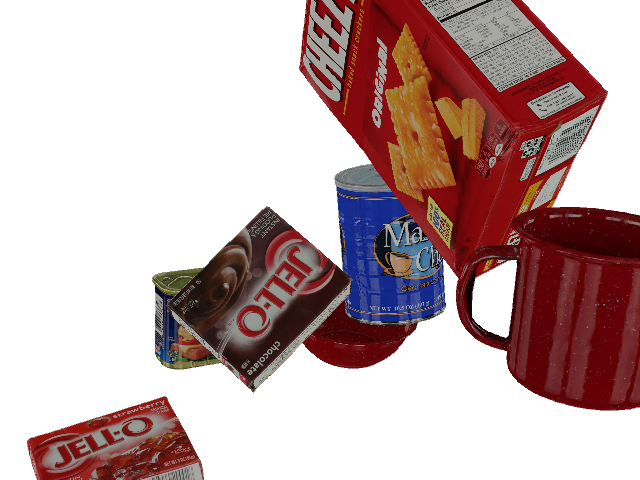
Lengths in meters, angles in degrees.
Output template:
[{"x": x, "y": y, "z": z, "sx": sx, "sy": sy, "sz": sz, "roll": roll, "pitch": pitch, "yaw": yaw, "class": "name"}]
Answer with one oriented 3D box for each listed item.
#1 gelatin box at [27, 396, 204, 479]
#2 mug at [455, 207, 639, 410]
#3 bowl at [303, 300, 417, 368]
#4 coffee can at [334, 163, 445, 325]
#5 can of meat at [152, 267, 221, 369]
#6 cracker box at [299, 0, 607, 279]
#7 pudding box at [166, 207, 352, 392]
[{"x": -0.120, "y": 0.132, "z": 0.624, "sx": 0.089, "sy": 0.030, "sz": 0.073, "roll": -15, "pitch": 27, "yaw": -18, "class": "gelatin box"}, {"x": 0.127, "y": 0.033, "z": 0.544, "sx": 0.117, "sy": 0.081, "sz": 0.093, "roll": 5, "pitch": 17, "yaw": 2, "class": "mug"}, {"x": 0.036, "y": 0.108, "z": 1.295, "sx": 0.162, "sy": 0.055, "sz": 0.162, "roll": 4, "pitch": 24, "yaw": -2, "class": "bowl"}, {"x": 0.070, "y": 0.001, "z": 1.058, "sx": 0.103, "sy": 0.140, "sz": 0.103, "roll": -4, "pitch": 16, "yaw": 1, "class": "coffee can"}, {"x": -0.115, "y": 0.076, "z": 1.062, "sx": 0.101, "sy": 0.084, "sz": 0.058, "roll": -6, "pitch": 20, "yaw": -28, "class": "can of meat"}, {"x": 0.070, "y": -0.103, "z": 0.689, "sx": 0.072, "sy": 0.214, "sz": 0.164, "roll": -26, "pitch": -26, "yaw": -21, "class": "cracker box"}, {"x": -0.045, "y": 0.044, "z": 0.810, "sx": 0.090, "sy": 0.113, "sz": 0.039, "roll": 40, "pitch": -13, "yaw": 16, "class": "pudding box"}]
